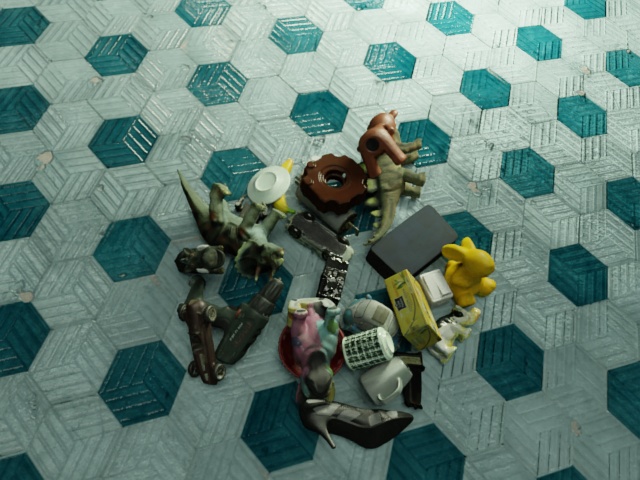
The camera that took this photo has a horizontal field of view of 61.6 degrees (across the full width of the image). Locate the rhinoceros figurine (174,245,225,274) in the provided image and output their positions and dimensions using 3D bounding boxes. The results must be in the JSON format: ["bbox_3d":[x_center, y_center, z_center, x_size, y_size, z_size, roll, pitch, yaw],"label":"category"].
[{"bbox_3d":[-0.287,0.045,1.284,0.112,0.190,0.073,6,83,-34],"label":"rhinoceros figurine"}]

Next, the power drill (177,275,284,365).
[{"bbox_3d":[-0.216,0.157,1.262,0.207,0.086,0.232,25,88,9],"label":"power drill"}]

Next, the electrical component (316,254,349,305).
[{"bbox_3d":[0.028,0.106,1.331,0.058,0.114,0.134,17,59,-3],"label":"electrical component"}]

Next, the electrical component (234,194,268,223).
[{"bbox_3d":[-0.189,-0.073,1.442,0.102,0.045,0.078,25,60,7],"label":"electrical component"}]

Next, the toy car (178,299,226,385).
[{"bbox_3d":[-0.265,0.231,1.196,0.089,0.202,0.053,0,11,27],"label":"toy car"}]

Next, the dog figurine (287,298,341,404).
[{"bbox_3d":[-0.016,0.249,1.195,0.108,0.191,0.219,-1,95,-12],"label":"dog figurine"}]

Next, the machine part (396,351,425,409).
[{"bbox_3d":[0.217,0.331,1.275,0.084,0.039,0.139,5,58,-14],"label":"machine part"}]

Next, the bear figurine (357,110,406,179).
[{"bbox_3d":[0.173,-0.271,1.478,0.131,0.120,0.196,57,28,-12],"label":"bear figurine"}]

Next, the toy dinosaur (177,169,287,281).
[{"bbox_3d":[-0.230,-0.028,1.370,0.405,0.131,0.192,25,92,23],"label":"toy dinosaur"}]

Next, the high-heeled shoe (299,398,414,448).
[{"bbox_3d":[0.079,0.394,1.219,0.249,0.086,0.145,-4,32,-28],"label":"high-heeled shoe"}]

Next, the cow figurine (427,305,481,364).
[{"bbox_3d":[0.325,0.217,1.338,0.098,0.068,0.167,36,62,19],"label":"cow figurine"}]

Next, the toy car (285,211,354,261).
[{"bbox_3d":[-0.003,-0.004,1.423,0.202,0.056,0.073,35,66,14],"label":"toy car"}]

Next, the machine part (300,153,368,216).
[{"bbox_3d":[0.039,-0.150,1.415,0.179,0.056,0.179,3,57,-5],"label":"machine part"}]

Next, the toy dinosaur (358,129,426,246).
[{"bbox_3d":[0.192,-0.168,1.514,0.199,0.105,0.471,2,50,3],"label":"toy dinosaur"}]

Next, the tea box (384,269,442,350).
[{"bbox_3d":[0.224,0.168,1.301,0.068,0.098,0.170,-30,44,15],"label":"tea box"}]

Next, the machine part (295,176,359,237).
[{"bbox_3d":[0.016,-0.095,1.457,0.079,0.079,0.243,-38,68,-24],"label":"machine part"}]

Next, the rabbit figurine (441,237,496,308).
[{"bbox_3d":[0.388,0.071,1.365,0.122,0.173,0.162,-18,69,-12],"label":"rabbit figurine"}]

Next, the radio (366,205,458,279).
[{"bbox_3d":[0.248,0.018,1.434,0.229,0.073,0.131,-36,72,-22],"label":"radio"}]

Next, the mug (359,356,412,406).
[{"bbox_3d":[0.156,0.317,1.216,0.107,0.110,0.080,-39,103,1],"label":"mug"}]

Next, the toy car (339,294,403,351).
[{"bbox_3d":[0.132,0.198,1.300,0.162,0.102,0.109,27,62,12],"label":"toy car"}]
